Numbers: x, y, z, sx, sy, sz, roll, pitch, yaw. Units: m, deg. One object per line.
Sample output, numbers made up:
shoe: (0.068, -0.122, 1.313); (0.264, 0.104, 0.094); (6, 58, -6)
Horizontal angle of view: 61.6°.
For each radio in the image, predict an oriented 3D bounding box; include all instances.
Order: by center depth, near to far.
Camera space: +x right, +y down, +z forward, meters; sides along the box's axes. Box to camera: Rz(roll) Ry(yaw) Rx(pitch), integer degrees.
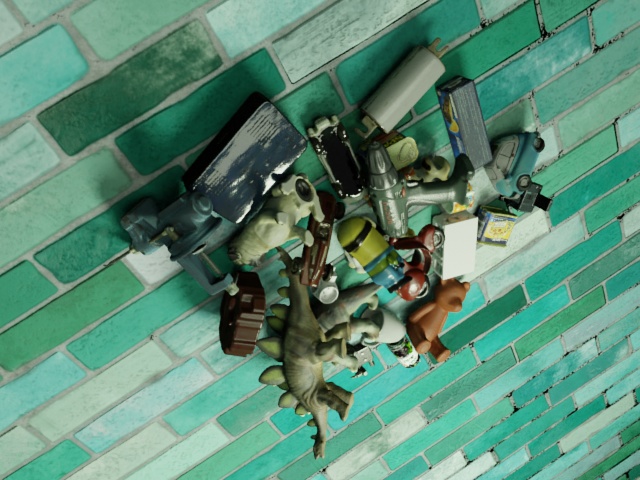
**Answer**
radio: (-0.141, -0.151, 1.024); (0.229, 0.073, 0.131); (-47, 124, 9)

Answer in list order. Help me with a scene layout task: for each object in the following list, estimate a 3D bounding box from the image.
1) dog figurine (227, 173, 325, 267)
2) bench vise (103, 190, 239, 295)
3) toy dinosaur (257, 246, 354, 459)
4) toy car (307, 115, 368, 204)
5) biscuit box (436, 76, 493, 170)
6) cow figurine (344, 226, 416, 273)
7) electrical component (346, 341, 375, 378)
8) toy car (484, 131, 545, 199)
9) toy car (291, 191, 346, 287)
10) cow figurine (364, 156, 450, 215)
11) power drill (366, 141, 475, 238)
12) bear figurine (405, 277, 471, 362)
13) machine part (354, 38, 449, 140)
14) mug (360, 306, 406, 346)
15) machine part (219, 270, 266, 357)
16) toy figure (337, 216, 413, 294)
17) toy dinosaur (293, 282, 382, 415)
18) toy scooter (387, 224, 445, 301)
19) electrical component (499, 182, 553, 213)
dog figurine: (-0.102, -0.041, 1.089); (0.191, 0.172, 0.121); (-20, 123, 39)
bench vise: (-0.251, 0.020, 1.004); (0.224, 0.129, 0.240); (-32, 108, 22)
toy dinosaur: (-0.034, 0.230, 1.145); (0.199, 0.105, 0.471); (-4, 89, 11)
toy car: (0.039, -0.162, 1.100); (0.073, 0.056, 0.201); (-28, 122, 1)
biscuit box: (0.313, -0.246, 1.159); (0.063, 0.059, 0.202); (-30, 123, -7)
cow figurine: (0.132, -0.003, 1.215); (0.167, 0.068, 0.098); (-28, 117, -7)
electrical component: (0.100, 0.305, 1.374); (0.078, 0.045, 0.102); (-22, 122, -8)
toy car: (0.430, -0.179, 1.220); (0.103, 0.109, 0.161); (17, 101, -10)
toy car: (-0.002, -0.003, 1.122); (0.089, 0.053, 0.202); (16, 78, -27)
cow figurine: (0.201, -0.111, 1.172); (0.195, 0.086, 0.127); (-39, 126, 5)
power drill: (0.196, -0.111, 1.062); (0.207, 0.086, 0.231); (-16, 132, -8)
bear figurine: (0.309, 0.188, 1.350); (0.120, 0.132, 0.196); (30, 108, -35)
machine part: (0.163, -0.296, 1.063); (0.243, 0.079, 0.079); (-48, 123, 6)
mug: (0.157, 0.225, 1.337); (0.107, 0.081, 0.109); (21, 108, -36)
machine part: (-0.167, 0.152, 1.117); (0.056, 0.179, 0.179); (9, 112, -22)
toy figure: (0.111, 0.028, 1.105); (0.082, 0.089, 0.180); (-38, 86, 19)
toy dinosaur: (0.025, 0.205, 1.257); (0.192, 0.131, 0.404); (20, 102, -29)
toy scooter: (0.192, 0.046, 1.178); (0.135, 0.075, 0.183); (11, 105, -32)
electrical component: (0.489, -0.102, 1.271); (0.048, 0.119, 0.074); (5, 117, -24)
